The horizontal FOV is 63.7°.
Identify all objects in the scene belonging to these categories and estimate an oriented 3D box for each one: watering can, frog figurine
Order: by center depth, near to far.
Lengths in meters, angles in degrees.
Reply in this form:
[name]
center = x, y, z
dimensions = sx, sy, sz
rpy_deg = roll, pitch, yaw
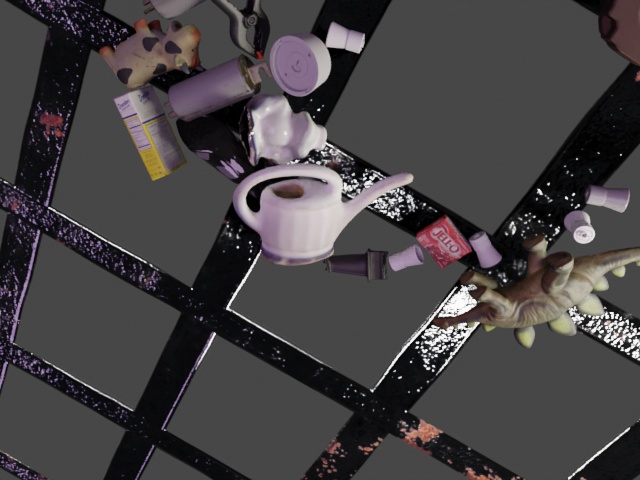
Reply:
[frog figurine]
center = -0.071, -0.216, 0.998
dimensions = 0.160, 0.136, 0.123
rpy_deg = -12, 12, -21
[watering can]
center = 0.003, -0.052, 1.026
dimensions = 0.348, 0.219, 0.106
rpy_deg = 0, 38, -7
